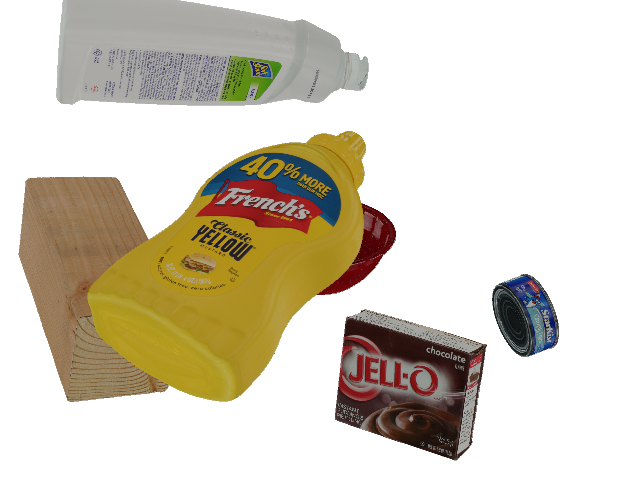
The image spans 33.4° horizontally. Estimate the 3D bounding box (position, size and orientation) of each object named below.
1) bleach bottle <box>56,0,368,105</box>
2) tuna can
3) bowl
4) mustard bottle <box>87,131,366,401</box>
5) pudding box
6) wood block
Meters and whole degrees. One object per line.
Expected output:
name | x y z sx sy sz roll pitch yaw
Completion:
bleach bottle | -0.087 -0.147 0.880 0.250 0.068 0.103 5 -29 -13
tuna can | 0.220 0.082 1.154 0.033 0.086 0.086 -19 5 -14
bowl | -0.004 0.011 1.109 0.162 0.055 0.162 2 28 -1
mustard bottle | -0.031 -0.002 0.589 0.096 0.058 0.191 22 49 26
pudding box | 0.070 0.113 0.850 0.114 0.090 0.039 13 18 26
wood block | -0.199 0.035 0.942 0.090 0.091 0.206 -2 36 -28
